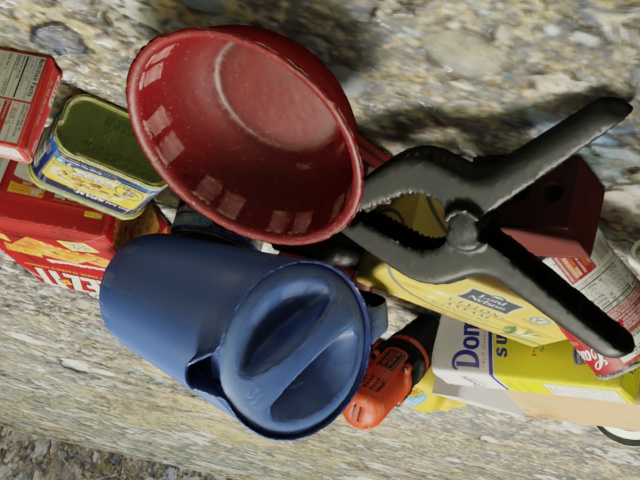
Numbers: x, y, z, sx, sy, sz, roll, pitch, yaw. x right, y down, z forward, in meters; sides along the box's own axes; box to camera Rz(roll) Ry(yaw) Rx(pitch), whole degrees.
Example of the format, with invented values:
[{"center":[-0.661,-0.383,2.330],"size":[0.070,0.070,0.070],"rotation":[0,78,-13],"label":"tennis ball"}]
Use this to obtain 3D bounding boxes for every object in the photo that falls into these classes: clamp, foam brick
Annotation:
[{"center":[0.101,-0.021,0.672],"size":[0.210,0.036,0.164],"rotation":[13,118,27],"label":"clamp"},{"center":[0.142,-0.022,0.715],"size":[0.078,0.053,0.051],"rotation":[2,157,32],"label":"foam brick"},{"center":[-0.006,0.001,0.896],"size":[0.171,0.039,0.120],"rotation":[18,-174,-41],"label":"clamp"}]

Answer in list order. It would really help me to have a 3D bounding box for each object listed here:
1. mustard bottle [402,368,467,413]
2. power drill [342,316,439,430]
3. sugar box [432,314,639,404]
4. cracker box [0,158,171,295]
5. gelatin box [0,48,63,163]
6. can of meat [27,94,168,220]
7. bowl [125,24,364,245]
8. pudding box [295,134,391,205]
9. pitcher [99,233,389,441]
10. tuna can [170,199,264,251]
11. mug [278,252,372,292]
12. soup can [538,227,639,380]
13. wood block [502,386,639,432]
[{"center":[0.089,0.161,1.261],"size":[0.191,0.058,0.096],"rotation":[20,153,-13],"label":"mustard bottle"},{"center":[0.016,0.099,1.058],"size":[0.188,0.057,0.184],"rotation":[20,-151,21],"label":"power drill"},{"center":[0.186,0.082,0.912],"size":[0.177,0.093,0.048],"rotation":[1,156,34],"label":"sugar box"},{"center":[-0.232,-0.007,1.019],"size":[0.164,0.072,0.213],"rotation":[11,161,14],"label":"cracker box"},{"center":[-0.237,-0.100,0.760],"size":[0.089,0.073,0.030],"rotation":[12,162,8],"label":"gelatin box"},{"center":[-0.168,-0.064,0.832],"size":[0.102,0.057,0.084],"rotation":[22,158,-20],"label":"can of meat"},{"center":[-0.037,-0.074,0.655],"size":[0.162,0.055,0.162],"rotation":[19,139,17],"label":"bowl"},{"center":[-0.015,-0.054,0.766],"size":[0.114,0.039,0.089],"rotation":[-1,156,42],"label":"pudding box"},{"center":[-0.072,0.061,0.860],"size":[0.149,0.145,0.243],"rotation":[39,166,-34],"label":"pitcher"},{"center":[-0.092,-0.007,0.968],"size":[0.086,0.033,0.086],"rotation":[14,161,5],"label":"tuna can"},{"center":[-0.006,0.050,0.976],"size":[0.081,0.093,0.117],"rotation":[15,166,17],"label":"mug"},{"center":[0.194,0.039,0.759],"size":[0.102,0.068,0.069],"rotation":[52,155,-4],"label":"soup can"},{"center":[0.276,0.114,0.936],"size":[0.206,0.090,0.090],"rotation":[4,158,32],"label":"wood block"}]
